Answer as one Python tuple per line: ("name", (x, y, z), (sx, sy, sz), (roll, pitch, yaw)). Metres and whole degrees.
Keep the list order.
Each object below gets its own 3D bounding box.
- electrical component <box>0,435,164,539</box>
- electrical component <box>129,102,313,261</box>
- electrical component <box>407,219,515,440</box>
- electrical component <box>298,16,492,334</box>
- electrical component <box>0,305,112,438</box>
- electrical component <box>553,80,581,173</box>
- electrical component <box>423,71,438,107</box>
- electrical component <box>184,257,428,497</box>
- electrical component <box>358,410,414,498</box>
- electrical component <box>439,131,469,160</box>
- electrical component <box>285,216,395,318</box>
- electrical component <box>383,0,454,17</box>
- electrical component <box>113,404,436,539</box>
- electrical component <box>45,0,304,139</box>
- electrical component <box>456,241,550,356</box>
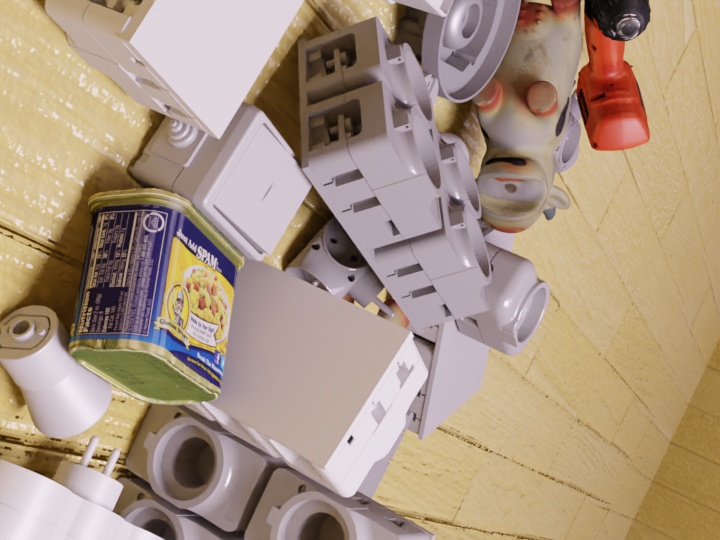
("electrical component", (-0.153, 0.128, 0.586), (0.138, 0.052, 0.073), (48, 56, -48))
("electrical component", (-0.074, -0.054, 0.589), (0.061, 0.061, 0.096), (-60, 153, -11))
("electrical component", (0.070, 0.038, 0.935), (0.105, 0.060, 0.186), (-32, 138, -48))
("electrical component", (0.029, -0.056, 0.683), (0.186, 0.060, 0.105), (54, 25, -49))
("electrical component", (-0.158, 0.049, 0.546), (0.044, 0.044, 0.065), (-50, 145, -28))
("electrical component", (0.188, -0.142, 1.018), (0.079, 0.044, 0.077), (-62, 154, -8))
("electrical component", (0.025, -0.123, 0.730), (0.040, 0.046, 0.040), (-42, 146, -39))
("electrical component", (-0.048, 0.056, 0.630), (0.089, 0.150, 0.061), (-56, 151, -18))
("electrical component", (-0.006, 0.142, 0.888), (0.089, 0.056, 0.050), (-62, 154, -6))
("electrical component", (0.041, -0.067, 0.810), (0.077, 0.044, 0.079), (-6, 117, -60))
("electrical component", (0.000, 0.000, 0.757), (0.077, 0.079, 0.044), (-50, -177, -29))
("electrical component", (0.032, -0.224, 0.647), (0.109, 0.056, 0.108), (17, 97, -64))
("electrical component", (-0.065, 0.164, 0.648), (0.105, 0.186, 0.060), (-65, 154, -1))
("electrical component", (-0.071, -0.154, 0.510), (0.150, 0.062, 0.089), (-60, 153, -10))
("electrical component", (0.113, 0.025, 0.863), (0.053, 0.059, 0.095), (-56, 152, -18))
